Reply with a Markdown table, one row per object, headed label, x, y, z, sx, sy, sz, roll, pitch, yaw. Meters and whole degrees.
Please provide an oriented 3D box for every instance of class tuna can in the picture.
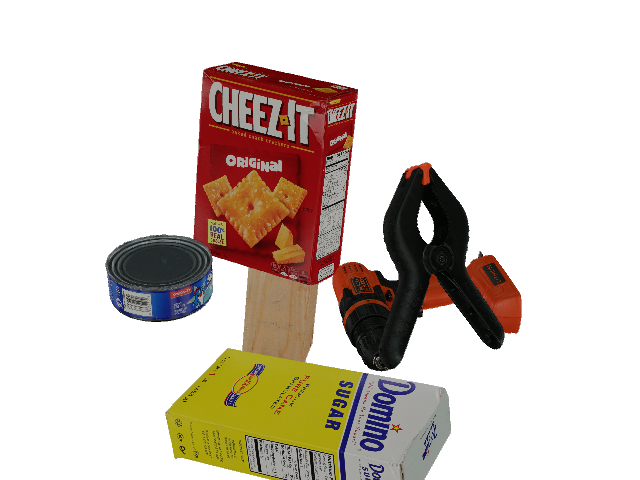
| label | x | y | z | sx | sy | sz | roll | pitch | yaw |
| --- | --- | --- | --- | --- | --- | --- | --- | --- | --- |
| tuna can | -0.130 | 0.030 | 0.868 | 0.086 | 0.034 | 0.086 | 0 | 30 | 0 |

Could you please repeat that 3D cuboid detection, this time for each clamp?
| label | x | y | z | sx | sy | sz | roll | pitch | yaw |
| --- | --- | --- | --- | --- | --- | --- | --- | --- | --- |
| clamp | 0.085 | 0.024 | 0.892 | 0.120 | 0.171 | 0.039 | -17 | 0 | -33 |

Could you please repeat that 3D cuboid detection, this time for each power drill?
| label | x | y | z | sx | sy | sz | roll | pitch | yaw |
| --- | --- | --- | --- | --- | --- | --- | --- | --- | --- |
| power drill | 0.114 | 0.072 | 1.139 | 0.187 | 0.057 | 0.184 | -4 | 29 | -9 |

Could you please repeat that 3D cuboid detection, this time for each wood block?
| label | x | y | z | sx | sy | sz | roll | pitch | yaw |
| --- | --- | --- | --- | --- | --- | --- | --- | --- | --- |
| wood block | -0.052 | 0.062 | 1.487 | 0.090 | 0.206 | 0.090 | 8 | 21 | 6 |

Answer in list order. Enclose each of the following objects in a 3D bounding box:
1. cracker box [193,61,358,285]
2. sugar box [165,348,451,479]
| label | x | y | z | sx | sy | sz | roll | pitch | yaw |
| --- | --- | --- | --- | --- | --- | --- | --- | --- | --- |
| cracker box | -0.054 | -0.074 | 1.173 | 0.164 | 0.214 | 0.072 | 17 | 24 | 27 |
| sugar box | -0.008 | 0.125 | 0.736 | 0.176 | 0.048 | 0.093 | 4 | 28 | 25 |
